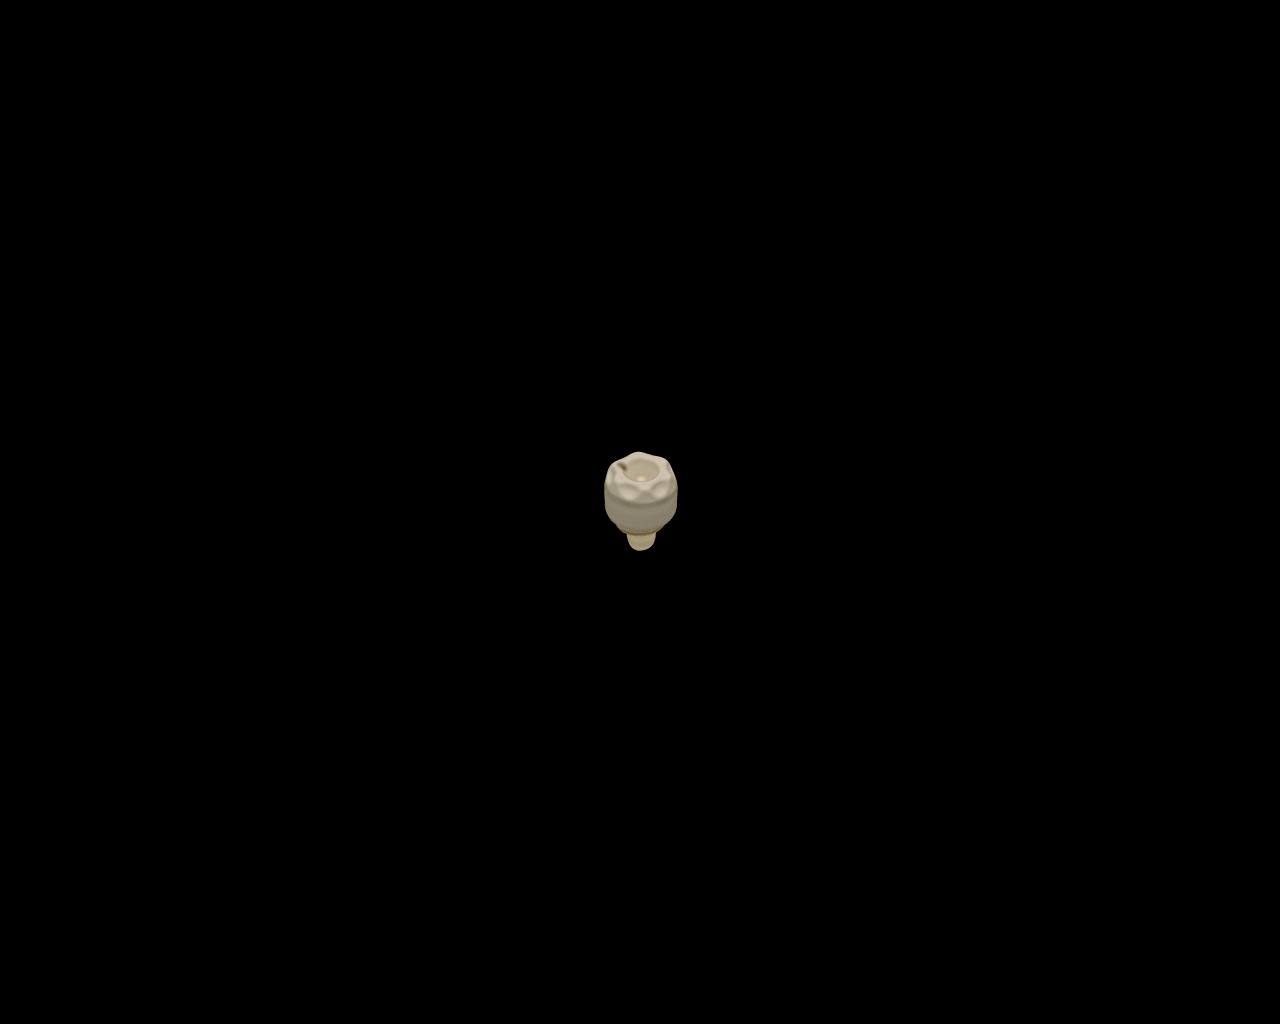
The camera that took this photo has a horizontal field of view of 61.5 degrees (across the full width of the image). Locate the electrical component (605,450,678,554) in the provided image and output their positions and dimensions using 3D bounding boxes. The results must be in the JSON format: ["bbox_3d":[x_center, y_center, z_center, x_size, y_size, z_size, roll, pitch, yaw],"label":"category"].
[{"bbox_3d":[0.001,-0.003,0.650,0.043,0.062,0.043,0,40,0],"label":"electrical component"}]
